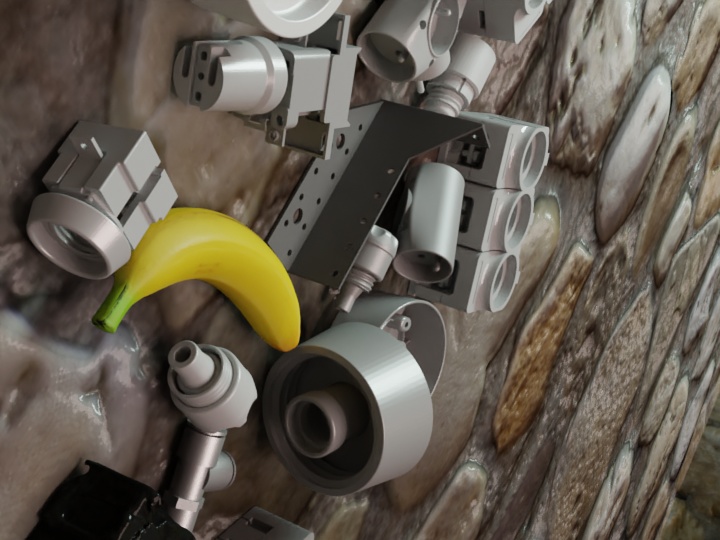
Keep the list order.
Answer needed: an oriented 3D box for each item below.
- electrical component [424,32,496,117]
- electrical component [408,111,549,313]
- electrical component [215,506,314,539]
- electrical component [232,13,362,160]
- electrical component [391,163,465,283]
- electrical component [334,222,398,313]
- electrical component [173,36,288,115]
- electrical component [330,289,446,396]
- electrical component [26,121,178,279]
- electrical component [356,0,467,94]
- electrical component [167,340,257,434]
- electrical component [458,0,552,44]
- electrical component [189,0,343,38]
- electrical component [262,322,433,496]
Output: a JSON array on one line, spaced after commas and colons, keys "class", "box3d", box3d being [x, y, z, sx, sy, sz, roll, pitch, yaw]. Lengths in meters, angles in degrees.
[{"class": "electrical component", "box3d": [0.067, -0.133, 0.772, 0.078, 0.040, 0.040, -64, 152, -15]}, {"class": "electrical component", "box3d": [0.100, -0.047, 0.865, 0.089, 0.062, 0.150, -11, 116, -60]}, {"class": "electrical component", "box3d": [-0.072, 0.205, 0.704, 0.089, 0.056, 0.050, -33, 134, -52]}, {"class": "electrical component", "box3d": [-0.036, -0.103, 0.593, 0.064, 0.042, 0.081, -20, 123, -56]}, {"class": "electrical component", "box3d": [0.045, -0.025, 0.787, 0.079, 0.044, 0.077, 115, -12, -57]}, {"class": "electrical component", "box3d": [0.000, 0.000, 0.735, 0.061, 0.035, 0.035, -64, 153, -10]}, {"class": "electrical component", "box3d": [-0.066, -0.098, 0.544, 0.046, 0.040, 0.040, -15, 120, -53]}, {"class": "electrical component", "box3d": [0.014, 0.063, 0.766, 0.099, 0.064, 0.099, -49, 149, -43]}, {"class": "electrical component", "box3d": [-0.117, -0.030, 0.483, 0.066, 0.048, 0.055, 72, 37, -50]}, {"class": "electrical component", "box3d": [0.039, -0.151, 0.702, 0.077, 0.044, 0.079, -58, 151, -26]}, {"class": "electrical component", "box3d": [-0.086, 0.061, 0.600, 0.043, 0.043, 0.062, -60, 149, -22]}, {"class": "electrical component", "box3d": [0.107, -0.265, 0.743, 0.105, 0.060, 0.186, -52, 148, -34]}, {"class": "electrical component", "box3d": [-0.049, -0.169, 0.506, 0.108, 0.060, 0.108, -41, 140, -46]}, {"class": "electrical component", "box3d": [-0.015, 0.092, 0.690, 0.060, 0.108, 0.108, -16, 121, -52]}]
